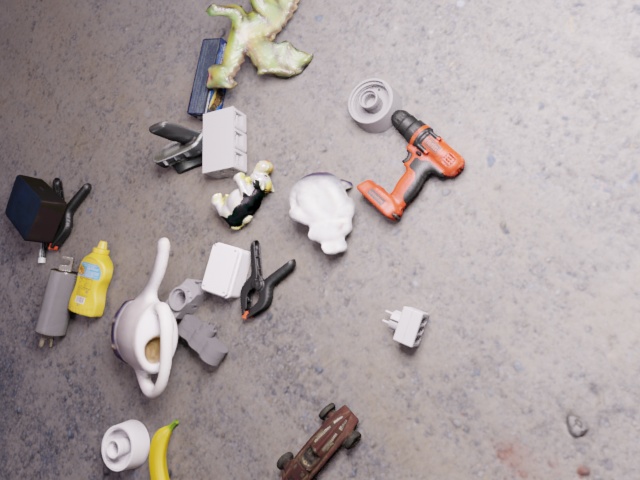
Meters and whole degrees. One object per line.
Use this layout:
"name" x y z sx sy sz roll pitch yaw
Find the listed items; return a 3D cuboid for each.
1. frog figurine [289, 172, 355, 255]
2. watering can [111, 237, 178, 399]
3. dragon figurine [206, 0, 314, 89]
"frog figurine" 0.003 -0.053 1.050 0.137 0.120 0.162 -1 67 7
"watering can" -0.385 0.170 1.158 0.223 0.104 0.349 -4 84 49
"dragon figurine" -0.107 -0.493 1.216 0.410 0.122 0.243 -31 88 0
